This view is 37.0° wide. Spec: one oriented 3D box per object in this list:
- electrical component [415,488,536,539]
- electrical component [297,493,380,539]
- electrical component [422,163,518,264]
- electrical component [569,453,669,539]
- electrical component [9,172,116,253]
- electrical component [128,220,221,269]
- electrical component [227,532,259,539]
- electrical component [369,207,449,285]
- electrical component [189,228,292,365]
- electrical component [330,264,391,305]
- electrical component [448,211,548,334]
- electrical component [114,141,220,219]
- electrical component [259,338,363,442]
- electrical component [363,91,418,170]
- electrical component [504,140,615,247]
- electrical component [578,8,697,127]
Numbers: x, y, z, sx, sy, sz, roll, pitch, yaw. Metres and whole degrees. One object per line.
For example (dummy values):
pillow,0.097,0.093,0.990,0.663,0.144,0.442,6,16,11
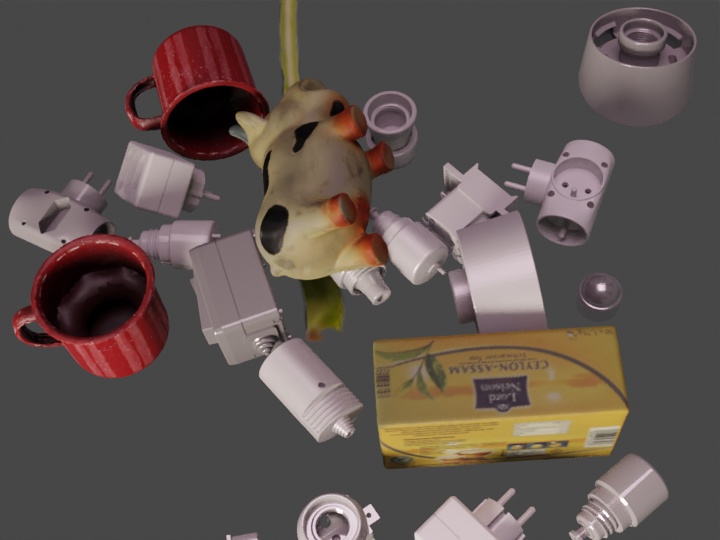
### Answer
electrical component,0.087,0.183,0.739,0.077,0.047,0.066,-41,66,-17
electrical component,-0.017,0.183,0.744,0.066,0.055,0.048,-32,63,-12
electrical component,0.089,-0.043,0.869,0.064,0.042,0.081,-40,65,-15
electrical component,0.178,0.162,0.748,0.078,0.040,0.040,-36,64,-14
electrical component,-0.238,-0.048,0.898,0.077,0.043,0.079,23,66,16
electrical component,-0.150,-0.021,0.877,0.078,0.040,0.040,1,61,5
electrical component,-0.092,0.222,0.728,0.057,0.058,0.078,-9,61,-4
electrical component,0.036,-0.023,0.863,0.040,0.040,0.078,-39,64,-16
electrical component,-0.094,0.028,0.833,0.061,0.061,0.096,-19,61,-5
electrical component,0.000,0.000,0.852,0.043,0.043,0.062,-33,64,-13
electrical component,0.099,0.015,0.801,0.060,0.108,0.108,-12,60,4
electrical component,-0.154,-0.070,0.894,0.066,0.077,0.047,28,101,59
electrical component,-0.033,0.094,0.802,0.043,0.043,0.081,-38,65,-16
electrical component,0.027,-0.117,0.908,0.045,0.055,0.045,-2,61,4
electrical component,0.158,-0.068,0.875,0.079,0.044,0.077,17,64,15
electrical component,0.242,-0.180,0.934,0.099,0.064,0.099,-2,47,2
